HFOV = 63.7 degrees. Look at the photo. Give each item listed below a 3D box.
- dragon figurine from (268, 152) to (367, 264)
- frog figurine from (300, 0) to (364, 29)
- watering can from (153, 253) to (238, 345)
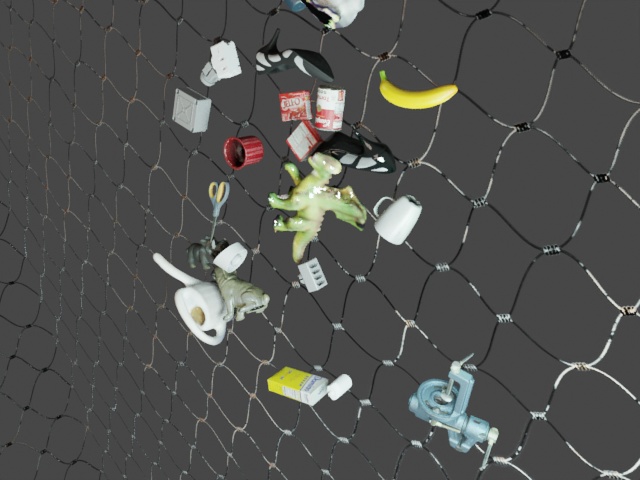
[{"bbox_3d":[0.004,-0.068,1.346,0.243,0.125,0.400,13,137,25],"label":"dragon figurine"},{"bbox_3d":[0.048,-0.571,1.172,0.139,0.121,0.159,36,89,34],"label":"frog figurine"},{"bbox_3d":[-0.397,0.178,1.683,0.103,0.225,0.350,-37,78,21],"label":"watering can"}]
